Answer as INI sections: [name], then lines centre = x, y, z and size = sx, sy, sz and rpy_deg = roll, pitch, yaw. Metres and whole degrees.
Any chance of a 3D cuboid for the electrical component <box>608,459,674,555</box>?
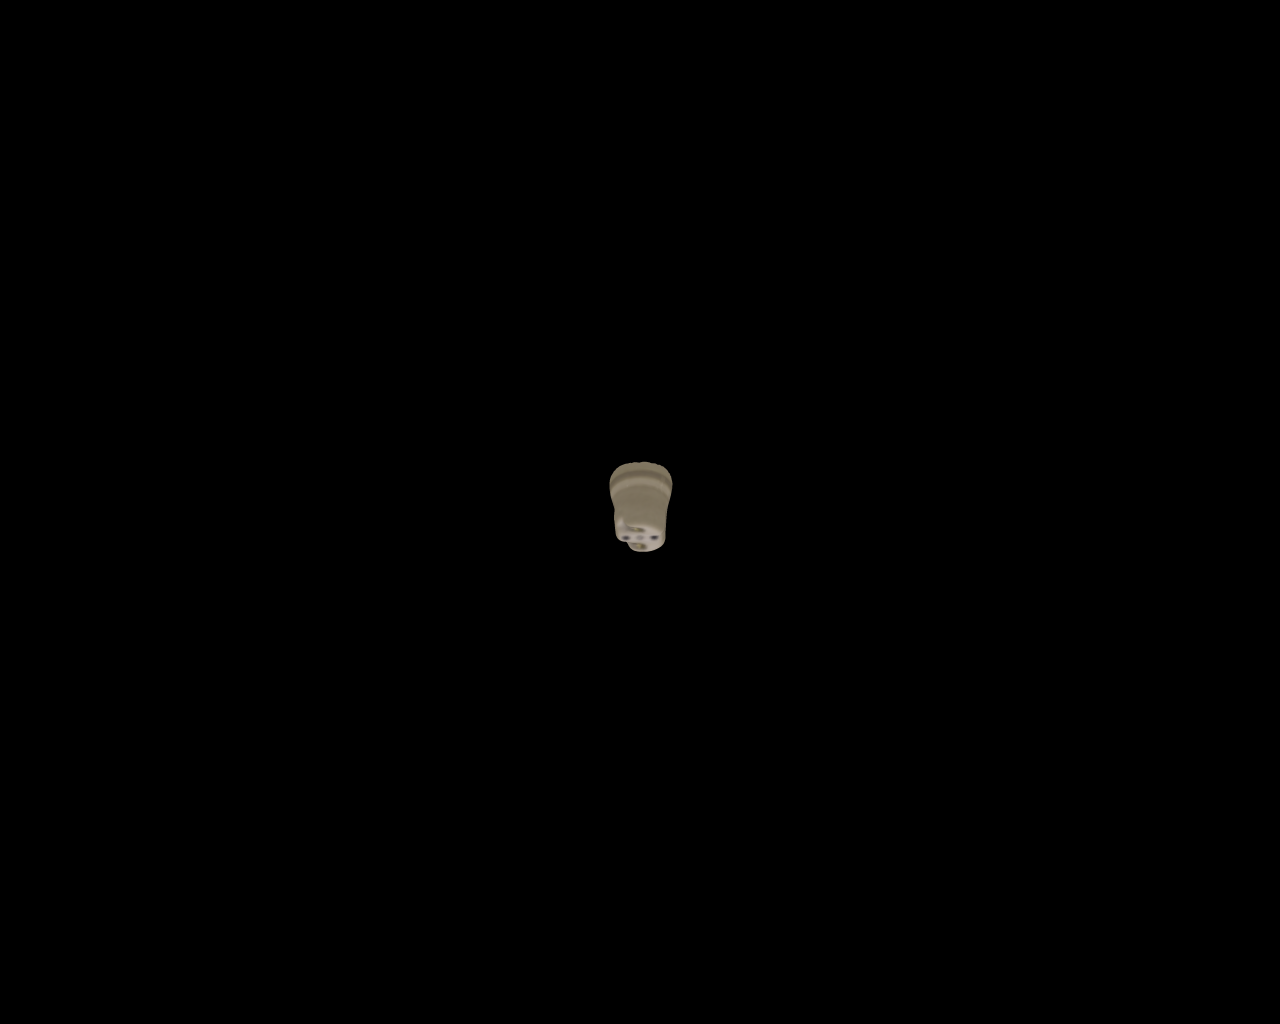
[electrical component]
centre = 0.001, -0.003, 0.650
size = 0.040, 0.046, 0.040
rpy_deg = 0, -34, 0
